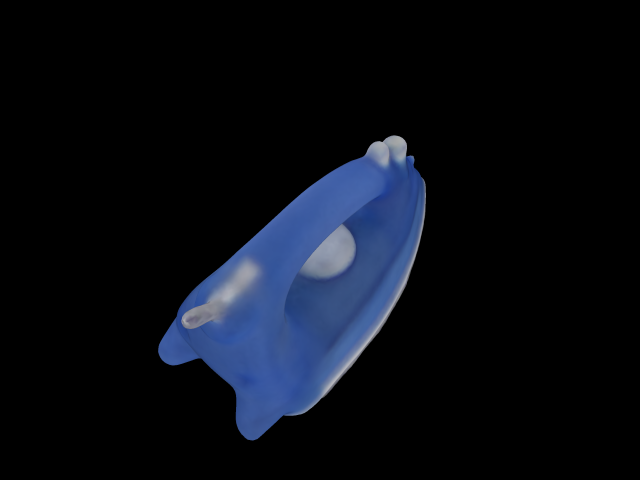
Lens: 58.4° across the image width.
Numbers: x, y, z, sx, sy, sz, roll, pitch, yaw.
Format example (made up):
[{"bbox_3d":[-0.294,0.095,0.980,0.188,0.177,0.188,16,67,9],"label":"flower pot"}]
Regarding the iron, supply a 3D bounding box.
[{"bbox_3d":[0.004,0.001,0.400,0.118,0.141,0.259,36,66,19],"label":"iron"}]
